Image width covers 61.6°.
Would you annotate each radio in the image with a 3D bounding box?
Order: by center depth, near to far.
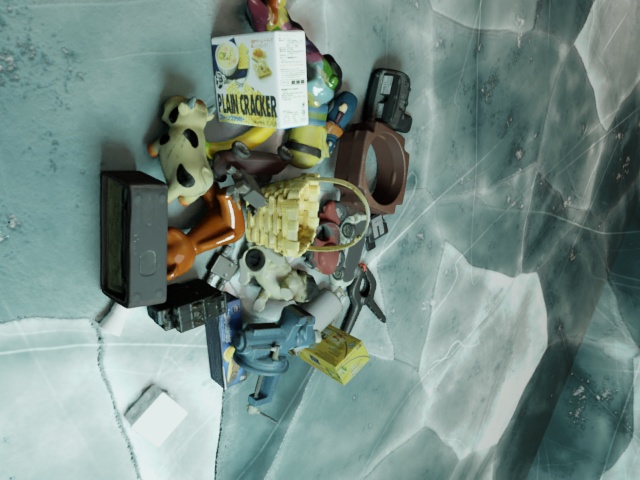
[{"bbox_3d":[-0.326,-0.001,0.940,0.073,0.131,0.229,-8,109,-41],"label":"radio"}]

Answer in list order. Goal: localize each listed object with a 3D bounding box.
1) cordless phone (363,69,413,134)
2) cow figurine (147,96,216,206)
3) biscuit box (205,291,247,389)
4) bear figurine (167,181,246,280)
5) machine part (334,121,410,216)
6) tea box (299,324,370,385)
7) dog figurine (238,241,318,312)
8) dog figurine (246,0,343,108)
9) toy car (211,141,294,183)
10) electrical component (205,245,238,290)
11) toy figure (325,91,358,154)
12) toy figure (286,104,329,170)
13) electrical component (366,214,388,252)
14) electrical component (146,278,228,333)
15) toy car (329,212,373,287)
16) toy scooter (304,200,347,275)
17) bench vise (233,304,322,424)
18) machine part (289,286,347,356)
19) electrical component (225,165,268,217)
[{"bbox_3d":[0.195,-0.338,1.340,0.184,0.089,0.146,0,104,-53],"label":"cordless phone"},{"bbox_3d":[-0.239,-0.170,0.958,0.085,0.127,0.195,12,60,-60],"label":"cow figurine"},{"bbox_3d":[-0.205,0.215,1.161,0.059,0.063,0.202,-18,115,-38],"label":"biscuit box"},{"bbox_3d":[-0.244,-0.016,1.021,0.196,0.120,0.131,-26,116,-27],"label":"bear figurine"},{"bbox_3d":[0.125,-0.168,1.288,0.201,0.087,0.201,14,84,-50],"label":"machine part"},{"bbox_3d":[0.025,0.267,1.304,0.098,0.170,0.068,-40,126,-23],"label":"tea box"},{"bbox_3d":[-0.088,0.070,1.216,0.190,0.121,0.172,-9,86,-69],"label":"dog figurine"},{"bbox_3d":[-0.057,-0.381,1.033,0.108,0.192,0.219,-44,143,-14],"label":"dog figurine"},{"bbox_3d":[-0.135,-0.157,1.073,0.089,0.053,0.202,-43,162,31],"label":"toy car"},{"bbox_3d":[-0.205,0.059,1.138,0.063,0.021,0.094,36,78,-42],"label":"electrical component"},{"bbox_3d":[0.034,-0.263,1.221,0.154,0.058,0.064,-62,152,-11],"label":"toy figure"},{"bbox_3d":[-0.030,-0.243,1.160,0.089,0.082,0.180,-4,111,-29],"label":"toy figure"},{"bbox_3d":[0.135,-0.023,1.394,0.075,0.048,0.119,-24,116,-33],"label":"electrical component"},{"bbox_3d":[-0.263,0.127,1.046,0.134,0.115,0.058,-17,112,-39],"label":"electrical component"},{"bbox_3d":[0.075,0.024,1.337,0.073,0.056,0.201,-6,118,-40],"label":"toy car"},{"bbox_3d":[-0.003,-0.004,1.261,0.135,0.075,0.183,-3,102,-41],"label":"toy scooter"},{"bbox_3d":[-0.100,0.257,1.148,0.223,0.129,0.240,-1,110,-55],"label":"bench vise"},{"bbox_3d":[-0.026,0.197,1.301,0.243,0.079,0.079,-41,127,-23],"label":"machine part"},{"bbox_3d":[-0.137,-0.086,0.985,0.045,0.078,0.102,-38,158,7],"label":"electrical component"}]
